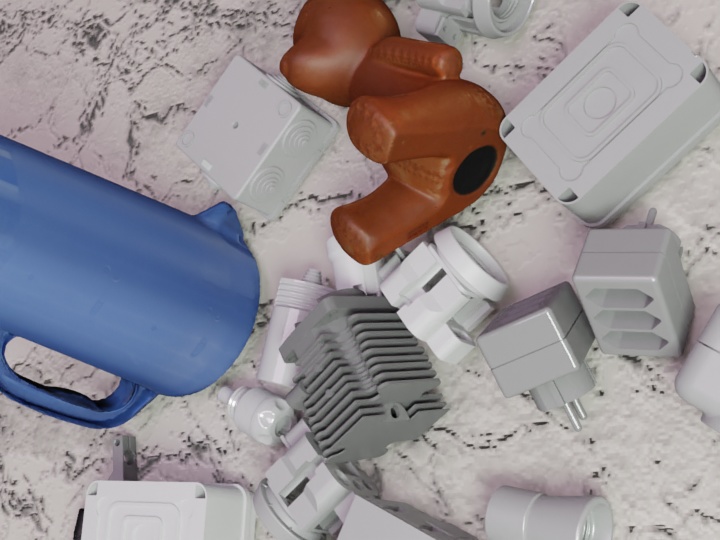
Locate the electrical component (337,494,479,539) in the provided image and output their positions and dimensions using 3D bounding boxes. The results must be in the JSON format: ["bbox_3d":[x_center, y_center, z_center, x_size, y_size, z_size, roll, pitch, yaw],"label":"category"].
[{"bbox_3d":[0.018,0.220,0.629,0.089,0.062,0.150,22,89,35],"label":"electrical component"}]

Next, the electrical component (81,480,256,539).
[{"bbox_3d":[-0.131,0.185,0.739,0.113,0.057,0.078,-6,73,32],"label":"electrical component"}]

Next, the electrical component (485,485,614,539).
[{"bbox_3d":[0.104,0.144,0.609,0.065,0.044,0.044,4,79,39],"label":"electrical component"}]

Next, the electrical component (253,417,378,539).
[{"bbox_3d":[-0.031,0.142,0.686,0.057,0.058,0.078,-46,57,10],"label":"electrical component"}]

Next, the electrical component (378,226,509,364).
[{"bbox_3d":[0.055,0.010,0.669,0.057,0.058,0.078,-45,57,17],"label":"electrical component"}]

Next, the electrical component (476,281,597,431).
[{"bbox_3d":[0.111,0.056,0.620,0.047,0.066,0.076,-26,93,24],"label":"electrical component"}]

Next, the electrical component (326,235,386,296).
[{"bbox_3d":[0.000,0.000,0.719,0.040,0.040,0.046,-18,72,28],"label":"electrical component"}]

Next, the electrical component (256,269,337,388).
[{"bbox_3d":[-0.040,0.039,0.730,0.043,0.043,0.081,8,80,34],"label":"electrical component"}]

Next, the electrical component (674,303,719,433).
[{"bbox_3d":[0.215,0.066,0.551,0.095,0.054,0.059,32,94,35],"label":"electrical component"}]

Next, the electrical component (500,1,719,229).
[{"bbox_3d":[0.151,-0.089,0.635,0.113,0.057,0.078,-44,57,15],"label":"electrical component"}]

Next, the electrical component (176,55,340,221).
[{"bbox_3d":[-0.078,-0.099,0.792,0.100,0.048,0.099,42,100,34],"label":"electrical component"}]

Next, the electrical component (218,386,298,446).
[{"bbox_3d":[-0.074,0.096,0.742,0.061,0.035,0.035,22,89,38],"label":"electrical component"}]

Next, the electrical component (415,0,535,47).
[{"bbox_3d":[0.078,-0.185,0.711,0.057,0.058,0.078,23,90,38],"label":"electrical component"}]

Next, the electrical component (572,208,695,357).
[{"bbox_3d":[0.159,-0.001,0.605,0.047,0.065,0.076,0,47,33],"label":"electrical component"}]
